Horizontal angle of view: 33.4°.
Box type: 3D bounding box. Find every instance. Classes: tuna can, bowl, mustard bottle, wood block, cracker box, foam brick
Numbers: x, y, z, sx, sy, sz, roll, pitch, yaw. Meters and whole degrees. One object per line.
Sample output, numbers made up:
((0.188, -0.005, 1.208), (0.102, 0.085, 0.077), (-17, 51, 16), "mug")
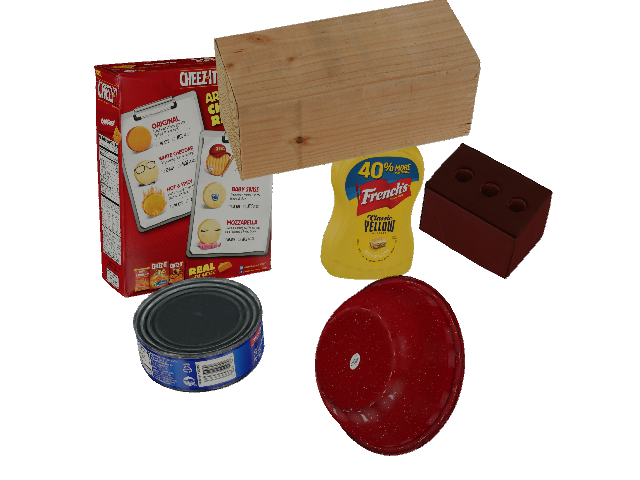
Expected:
((-0.080, 0.063, 0.715), (0.086, 0.034, 0.086), (-2, 34, 1), "tuna can")
((0.047, 0.107, 0.941), (0.162, 0.162, 0.055), (0, -10, 44), "bowl")
((0.057, -0.056, 1.096), (0.096, 0.192, 0.058), (-1, 24, -16), "mustard bottle")
((0.021, -0.130, 0.914), (0.206, 0.090, 0.091), (-12, -38, -10), "wood block")
((-0.130, -0.066, 1.033), (0.163, 0.214, 0.072), (-10, 21, -32), "cracker box")
((0.118, -0.021, 0.765), (0.078, 0.053, 0.051), (31, -33, 20), "foam brick")
